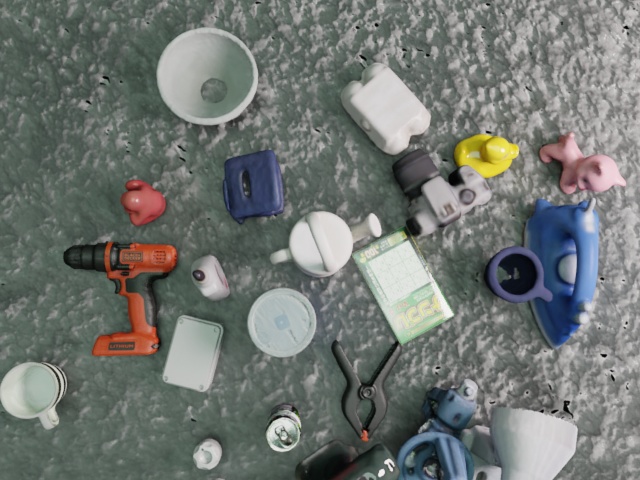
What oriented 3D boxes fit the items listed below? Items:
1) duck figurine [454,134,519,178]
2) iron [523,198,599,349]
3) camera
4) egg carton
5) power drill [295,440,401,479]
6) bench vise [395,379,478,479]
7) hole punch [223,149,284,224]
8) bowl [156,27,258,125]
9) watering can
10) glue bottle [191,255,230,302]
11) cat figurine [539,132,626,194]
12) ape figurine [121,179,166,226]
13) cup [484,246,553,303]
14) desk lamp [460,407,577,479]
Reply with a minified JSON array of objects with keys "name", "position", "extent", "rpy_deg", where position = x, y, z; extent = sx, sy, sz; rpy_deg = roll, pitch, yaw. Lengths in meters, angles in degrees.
[{"name":"duck figurine","position":[0.287,-0.151,0.980],"extent":[0.104,0.086,0.077],"rpy_deg":[3,85,-2]},{"name":"iron","position":[0.414,0.055,0.939],"extent":[0.118,0.141,0.258],"rpy_deg":[2,85,-2]},{"name":"camera","position":[0.195,-0.093,0.964],"extent":[0.143,0.100,0.137],"rpy_deg":[-30,87,-4]},{"name":"egg carton","position":[0.112,-0.226,0.988],"extent":[0.107,0.069,0.150],"rpy_deg":[-42,88,-5]},{"name":"power drill","position":[0.011,0.383,0.862],"extent":[0.229,0.208,0.075],"rpy_deg":[-35,87,-4]},{"name":"bench vise","position":[0.181,0.314,0.869],"extent":[0.121,0.219,0.207],"rpy_deg":[8,85,-1]},{"name":"hole punch","position":[-0.113,-0.088,0.957],"extent":[0.101,0.091,0.109],"rpy_deg":[-8,85,-3]},{"name":"bowl","position":[-0.188,-0.269,0.978],"extent":[0.167,0.074,0.167],"rpy_deg":[0,85,-2]},{"name":"watering can","position":[0.007,0.001,0.902],"extent":[0.173,0.194,0.101],"rpy_deg":[-40,87,-5]},{"name":"glue bottle","position":[-0.178,0.059,0.901],"extent":[0.037,0.173,0.078],"rpy_deg":[-26,86,-4]},{"name":"cat figurine","position":[0.448,-0.128,0.968],"extent":[0.067,0.117,0.128],"rpy_deg":[-34,87,-4]},{"name":"ape figurine","position":[-0.300,-0.063,0.947],"extent":[0.076,0.092,0.078],"rpy_deg":[11,85,-1]},{"name":"cup","position":[0.324,0.066,0.958],"extent":[0.118,0.095,0.092],"rpy_deg":[33,85,1]},{"name":"desk lamp","position":[0.289,0.348,0.873],"extent":[0.118,0.213,0.203],"rpy_deg":[18,85,0]}]
